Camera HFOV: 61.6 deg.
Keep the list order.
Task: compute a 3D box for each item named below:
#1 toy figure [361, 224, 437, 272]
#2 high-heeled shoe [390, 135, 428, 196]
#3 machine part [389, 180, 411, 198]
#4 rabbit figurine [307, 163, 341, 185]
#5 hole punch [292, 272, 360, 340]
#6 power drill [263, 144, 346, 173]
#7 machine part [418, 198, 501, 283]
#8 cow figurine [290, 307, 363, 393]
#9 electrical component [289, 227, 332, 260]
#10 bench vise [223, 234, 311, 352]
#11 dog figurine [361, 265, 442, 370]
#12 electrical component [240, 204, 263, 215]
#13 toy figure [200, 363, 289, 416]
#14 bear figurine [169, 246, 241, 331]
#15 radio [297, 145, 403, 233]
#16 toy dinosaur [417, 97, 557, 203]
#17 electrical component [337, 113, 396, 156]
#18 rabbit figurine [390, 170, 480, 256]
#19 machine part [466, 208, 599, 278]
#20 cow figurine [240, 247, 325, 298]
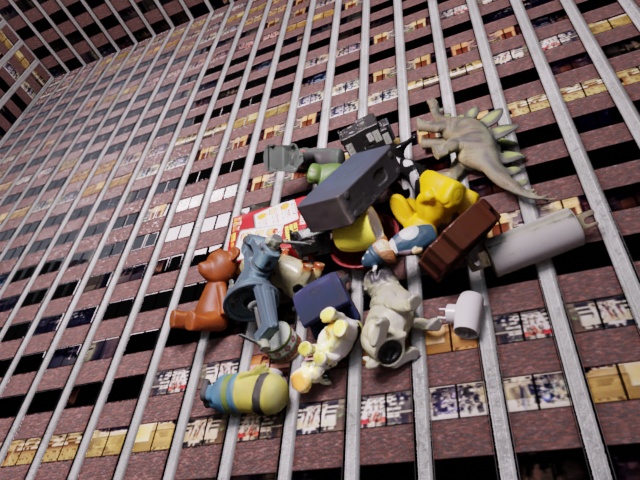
[{"bbox_3d":[0.153,0.012,1.062,0.154,0.057,0.064,-19,9,0],"label":"toy figure"},{"bbox_3d":[0.199,-0.140,1.288,0.145,0.086,0.249,-38,47,39],"label":"high-heeled shoe"},{"bbox_3d":[0.160,-0.141,1.253,0.039,0.084,0.139,-35,61,-3],"label":"machine part"},{"bbox_3d":[0.047,-0.104,1.298,0.159,0.121,0.170,0,30,3],"label":"rabbit figurine"},{"bbox_3d":[0.006,0.127,1.088,0.142,0.092,0.116,-32,57,5],"label":"hole punch"},{"bbox_3d":[-0.064,-0.213,1.437,0.232,0.207,0.086,5,93,28],"label":"power drill"},{"bbox_3d":[0.266,0.002,1.023,0.179,0.179,0.056,-41,74,-12],"label":"machine part"},{"bbox_3d":[0.013,0.217,1.024,0.068,0.098,0.167,36,94,40],"label":"cow figurine"},{"bbox_3d":[-0.002,-0.004,1.189,0.119,0.047,0.075,-15,29,-19],"label":"electrical component"},{"bbox_3d":[-0.118,0.109,1.083,0.223,0.128,0.241,-46,39,26],"label":"bench vise"},{"bbox_3d":[0.115,0.145,1.036,0.172,0.121,0.191,-36,27,-10],"label":"dog figurine"},{"bbox_3d":[-0.178,-0.066,1.461,0.063,0.021,0.094,-43,42,-14],"label":"electrical component"},{"bbox_3d":[-0.144,0.298,1.038,0.180,0.082,0.089,-11,56,15],"label":"toy figure"},{"bbox_3d":[-0.252,0.107,1.214,0.120,0.132,0.195,0,83,48],"label":"bear figurine"},{"bbox_3d":[0.068,-0.111,1.139,0.131,0.073,0.229,-7,31,48],"label":"radio"},{"bbox_3d":[0.355,-0.211,1.229,0.199,0.104,0.472,-22,46,5],"label":"toy dinosaur"},{"bbox_3d":[0.127,-0.260,1.402,0.134,0.114,0.058,-22,46,10],"label":"electrical component"},{"bbox_3d":[0.224,-0.055,1.126,0.163,0.122,0.173,27,101,32],"label":"rabbit figurine"},{"bbox_3d":[0.397,0.006,1.005,0.243,0.079,0.079,-23,41,9],"label":"machine part"},{"bbox_3d":[-0.096,0.083,1.208,0.195,0.085,0.127,18,99,25],"label":"cow figurine"}]
